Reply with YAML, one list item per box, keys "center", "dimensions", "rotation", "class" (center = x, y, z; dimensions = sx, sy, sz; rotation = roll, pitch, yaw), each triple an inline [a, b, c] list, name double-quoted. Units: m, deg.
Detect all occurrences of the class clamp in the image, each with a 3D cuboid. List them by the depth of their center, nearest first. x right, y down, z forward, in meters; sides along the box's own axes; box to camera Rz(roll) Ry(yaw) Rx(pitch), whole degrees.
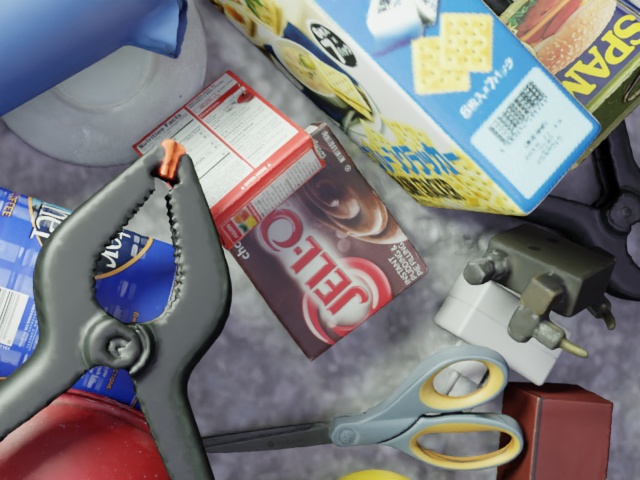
- center: [-0.107, 0.053, 0.506]
  dimensions: [0.164, 0.036, 0.210]
  rotation: [9, 87, -13]
  class: "clamp"
- center: [0.187, -0.028, 0.674]
  dimensions: [0.171, 0.039, 0.120]
  rotation: [37, 91, -10]
  class: "clamp"

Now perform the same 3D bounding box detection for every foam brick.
- center: [0.146, 0.132, 0.671]
  dimensions: [0.051, 0.053, 0.078]
  rotation: [3, 95, -13]
  class: "foam brick"

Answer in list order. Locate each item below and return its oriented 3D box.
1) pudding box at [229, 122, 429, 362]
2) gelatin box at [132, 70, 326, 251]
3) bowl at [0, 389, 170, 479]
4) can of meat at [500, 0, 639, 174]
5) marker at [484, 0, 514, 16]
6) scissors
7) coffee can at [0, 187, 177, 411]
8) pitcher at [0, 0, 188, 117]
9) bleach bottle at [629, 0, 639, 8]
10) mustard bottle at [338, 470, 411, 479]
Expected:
- center: [-0.004, 0.001, 0.632]
  dimensions: [0.090, 0.039, 0.113]
  rotation: [-37, 101, -6]
  class: "pudding box"
- center: [-0.051, -0.046, 0.596]
  dimensions: [0.073, 0.089, 0.030]
  rotation: [-41, 140, -8]
  class: "gelatin box"
- center: [-0.142, 0.151, 0.563]
  dimensions: [0.162, 0.055, 0.162]
  rotation: [1, 129, 1]
  class: "bowl"
- center: [0.146, -0.105, 0.630]
  dimensions: [0.102, 0.057, 0.084]
  rotation: [-44, 67, -6]
  class: "can of meat"
- center: [0.075, -0.169, 0.646]
  dimensions: [0.121, 0.020, 0.020]
  rotation: [38, 86, -13]
  class: "marker"
- center: [0.026, 0.098, 0.633]
  dimensions: [0.201, 0.016, 0.096]
  rotation: [7, 117, -6]
  class: "scissors"
- center: [-0.145, 0.033, 0.570]
  dimensions: [0.140, 0.103, 0.103]
  rotation: [19, 90, -14]
  class: "coffee can"
- center: [-0.201, -0.119, 0.526]
  dimensions: [0.243, 0.149, 0.145]
  rotation: [-32, 139, 1]
  class: "pitcher"
- center: [0.198, -0.187, 0.618]
  dimensions: [0.251, 0.103, 0.068]
  rotation: [40, 63, -1]
  class: "bleach bottle"
- center: [0.045, 0.194, 0.649]
  dimensions: [0.191, 0.058, 0.096]
  rotation: [25, 86, -14]
  class: "mustard bottle"
